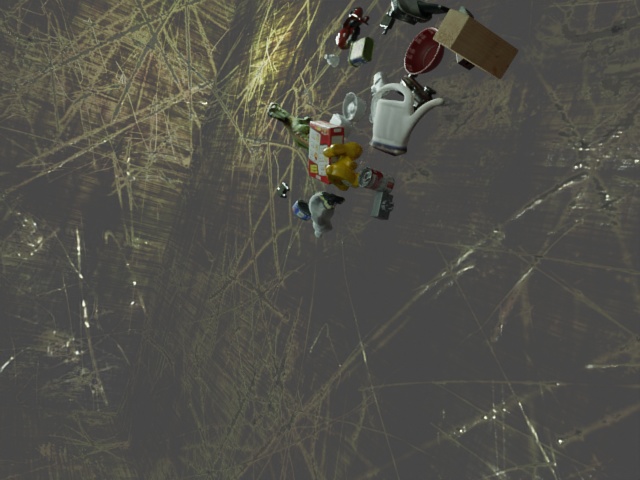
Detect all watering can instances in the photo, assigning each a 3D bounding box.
[{"bbox_3d":[0.254,-0.371,1.618,0.352,0.104,0.221,38,125,56],"label":"watering can"}]

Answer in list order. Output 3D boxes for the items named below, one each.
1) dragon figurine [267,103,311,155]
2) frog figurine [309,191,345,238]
[{"bbox_3d":[-0.124,-0.472,2.163,0.120,0.241,0.419,-56,34,19],"label":"dragon figurine"},{"bbox_3d":[0.006,-0.096,1.904,0.156,0.123,0.140,-62,0,34],"label":"frog figurine"}]
